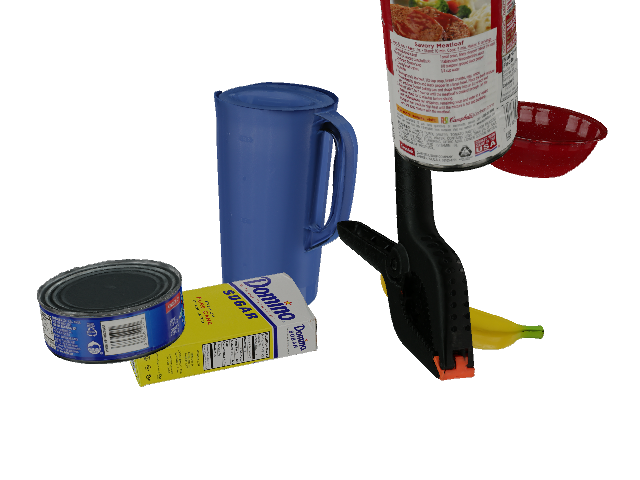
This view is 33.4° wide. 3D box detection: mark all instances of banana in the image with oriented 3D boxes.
[{"bbox_3d":[0.116,0.065,1.029,0.069,0.037,0.198,0,19,-46],"label":"banana"}]

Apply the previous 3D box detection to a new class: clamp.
[{"bbox_3d":[0.072,0.007,0.813,0.036,0.210,0.165,-3,-43,-22],"label":"clamp"}]

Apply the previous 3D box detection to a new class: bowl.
[{"bbox_3d":[0.238,-0.112,1.209,0.162,0.055,0.162,5,23,-2],"label":"bowl"}]

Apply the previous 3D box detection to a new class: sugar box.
[{"bbox_3d":[-0.100,0.083,1.029,0.176,0.048,0.093,-13,33,-16],"label":"sugar box"}]

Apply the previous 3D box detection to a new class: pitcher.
[{"bbox_3d":[-0.044,-0.045,1.166,0.145,0.243,0.149,0,21,-8],"label":"pitcher"}]

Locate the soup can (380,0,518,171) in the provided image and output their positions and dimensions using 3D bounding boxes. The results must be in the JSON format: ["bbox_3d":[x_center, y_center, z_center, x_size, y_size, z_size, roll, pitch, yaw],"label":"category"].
[{"bbox_3d":[0.067,-0.095,0.550,0.068,0.102,0.068,-6,36,4],"label":"soup can"}]

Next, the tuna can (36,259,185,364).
[{"bbox_3d":[-0.124,0.042,0.641,0.086,0.034,0.086,-3,20,1],"label":"tuna can"}]
